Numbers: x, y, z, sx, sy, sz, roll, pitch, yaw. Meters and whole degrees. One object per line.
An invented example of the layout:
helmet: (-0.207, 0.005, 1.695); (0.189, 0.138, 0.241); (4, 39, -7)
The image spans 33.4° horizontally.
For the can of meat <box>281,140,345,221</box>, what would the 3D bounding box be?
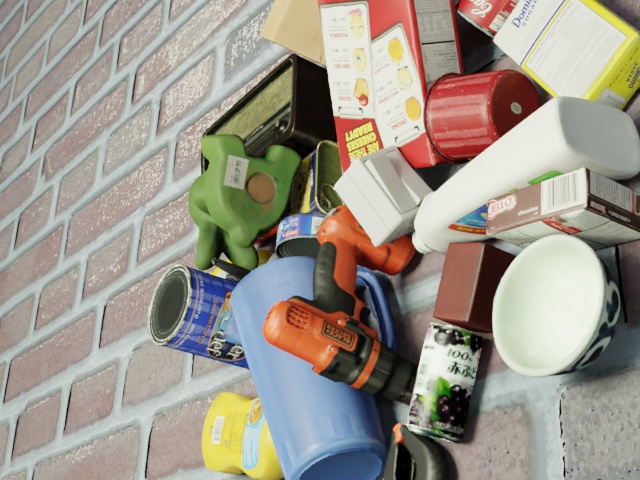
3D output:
can of meat: (-0.004, -0.056, 1.293); (0.084, 0.057, 0.102); (-33, 47, 47)

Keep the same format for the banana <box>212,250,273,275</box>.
banana: (-0.114, 0.059, 1.420); (0.198, 0.037, 0.070); (-45, 66, 38)

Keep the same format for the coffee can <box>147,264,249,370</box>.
coffee can: (-0.127, 0.097, 1.316); (0.103, 0.140, 0.103); (-33, 48, 44)

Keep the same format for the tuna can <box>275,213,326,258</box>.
tuna can: (-0.008, 0.002, 1.241); (0.086, 0.086, 0.033); (-27, 50, 47)

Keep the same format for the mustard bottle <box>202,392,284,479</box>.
mustard bottle: (-0.066, 0.227, 1.230); (0.192, 0.058, 0.096); (-9, 67, 55)

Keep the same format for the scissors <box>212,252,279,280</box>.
scissors: (-0.068, 0.031, 1.230); (0.016, 0.201, 0.096); (-2, 61, 24)

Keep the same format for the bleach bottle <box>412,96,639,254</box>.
bleach bottle: (0.174, -0.044, 0.999); (0.251, 0.102, 0.068); (-38, 48, 52)

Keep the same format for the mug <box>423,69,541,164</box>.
mug: (0.165, -0.112, 1.053); (0.082, 0.093, 0.117); (0, 104, 51)

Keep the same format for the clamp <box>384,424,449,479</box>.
clamp: (0.089, 0.257, 1.001); (0.120, 0.039, 0.171); (-46, 34, 25)

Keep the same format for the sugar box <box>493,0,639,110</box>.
sugar box: (0.240, -0.184, 1.009); (0.093, 0.048, 0.176); (-56, 31, 21)

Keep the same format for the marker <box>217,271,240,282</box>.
marker: (-0.079, 0.049, 1.350); (0.121, 0.020, 0.020); (0, 72, 36)

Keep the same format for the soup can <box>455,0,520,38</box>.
soup can: (0.195, -0.263, 1.097); (0.102, 0.068, 0.068); (-55, 35, 21)

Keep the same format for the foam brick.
foam brick: (0.149, 0.046, 1.012); (0.051, 0.052, 0.078); (-2, 71, 56)

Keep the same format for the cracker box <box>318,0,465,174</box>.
cracker box: (0.080, -0.183, 1.150); (0.164, 0.071, 0.214); (-1, 99, 57)

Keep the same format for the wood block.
wood block: (0.010, -0.338, 1.380); (0.206, 0.090, 0.090); (-66, 18, 8)

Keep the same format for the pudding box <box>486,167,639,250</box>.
pudding box: (0.213, -0.020, 0.916); (0.114, 0.089, 0.039); (-17, 61, 51)

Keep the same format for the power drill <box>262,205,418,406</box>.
power drill: (0.046, 0.065, 1.083); (0.057, 0.184, 0.187); (-52, 15, 46)

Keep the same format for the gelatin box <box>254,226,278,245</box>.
gelatin box: (-0.085, -0.035, 1.381); (0.089, 0.073, 0.030); (-26, 10, 41)

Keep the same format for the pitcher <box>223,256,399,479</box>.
pitcher: (0.000, 0.140, 1.130); (0.149, 0.144, 0.243); (-60, 35, 38)
